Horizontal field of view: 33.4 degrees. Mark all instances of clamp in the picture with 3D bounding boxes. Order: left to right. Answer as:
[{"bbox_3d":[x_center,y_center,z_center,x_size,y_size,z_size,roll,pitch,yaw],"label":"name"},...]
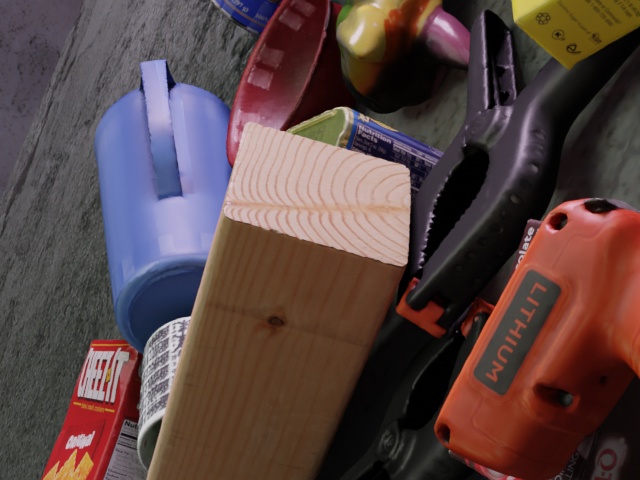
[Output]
[{"bbox_3d":[0.046,0.112,0.504,0.172,0.039,0.120,-61,25,16],"label":"clamp"},{"bbox_3d":[0.089,-0.051,0.535,0.210,0.036,0.165,-61,19,-8],"label":"clamp"}]

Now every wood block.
[{"bbox_3d":[-0.027,0.055,0.575,0.090,0.090,0.206,-83,10,-54],"label":"wood block"}]

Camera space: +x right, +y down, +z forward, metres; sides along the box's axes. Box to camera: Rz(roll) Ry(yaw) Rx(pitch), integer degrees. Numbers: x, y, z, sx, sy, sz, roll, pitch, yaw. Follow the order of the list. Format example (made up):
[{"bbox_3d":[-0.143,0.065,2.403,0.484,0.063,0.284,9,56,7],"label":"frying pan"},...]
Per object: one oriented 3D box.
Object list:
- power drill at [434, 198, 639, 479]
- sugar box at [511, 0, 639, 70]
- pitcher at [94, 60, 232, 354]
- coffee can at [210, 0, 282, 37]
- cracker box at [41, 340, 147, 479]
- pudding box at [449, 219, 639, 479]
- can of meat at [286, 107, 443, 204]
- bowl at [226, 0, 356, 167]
[{"bbox_3d":[0.116,0.082,0.310,0.188,0.057,0.184,39,104,49],"label":"power drill"},{"bbox_3d":[0.159,-0.153,0.438,0.177,0.048,0.093,-33,39,36],"label":"sugar box"},{"bbox_3d":[-0.118,-0.024,0.869,0.145,0.149,0.243,-44,33,21],"label":"pitcher"},{"bbox_3d":[-0.025,-0.255,0.911,0.140,0.102,0.103,-53,27,33],"label":"coffee can"},{"bbox_3d":[-0.180,0.192,0.892,0.164,0.072,0.213,-11,59,63],"label":"cracker box"},{"bbox_3d":[0.103,0.052,0.431,0.090,0.039,0.113,15,83,67],"label":"pudding box"},{"bbox_3d":[0.024,-0.033,0.626,0.102,0.083,0.057,-14,57,63],"label":"can of meat"},{"bbox_3d":[-0.012,-0.119,0.821,0.162,0.055,0.162,-48,30,39],"label":"bowl"}]
